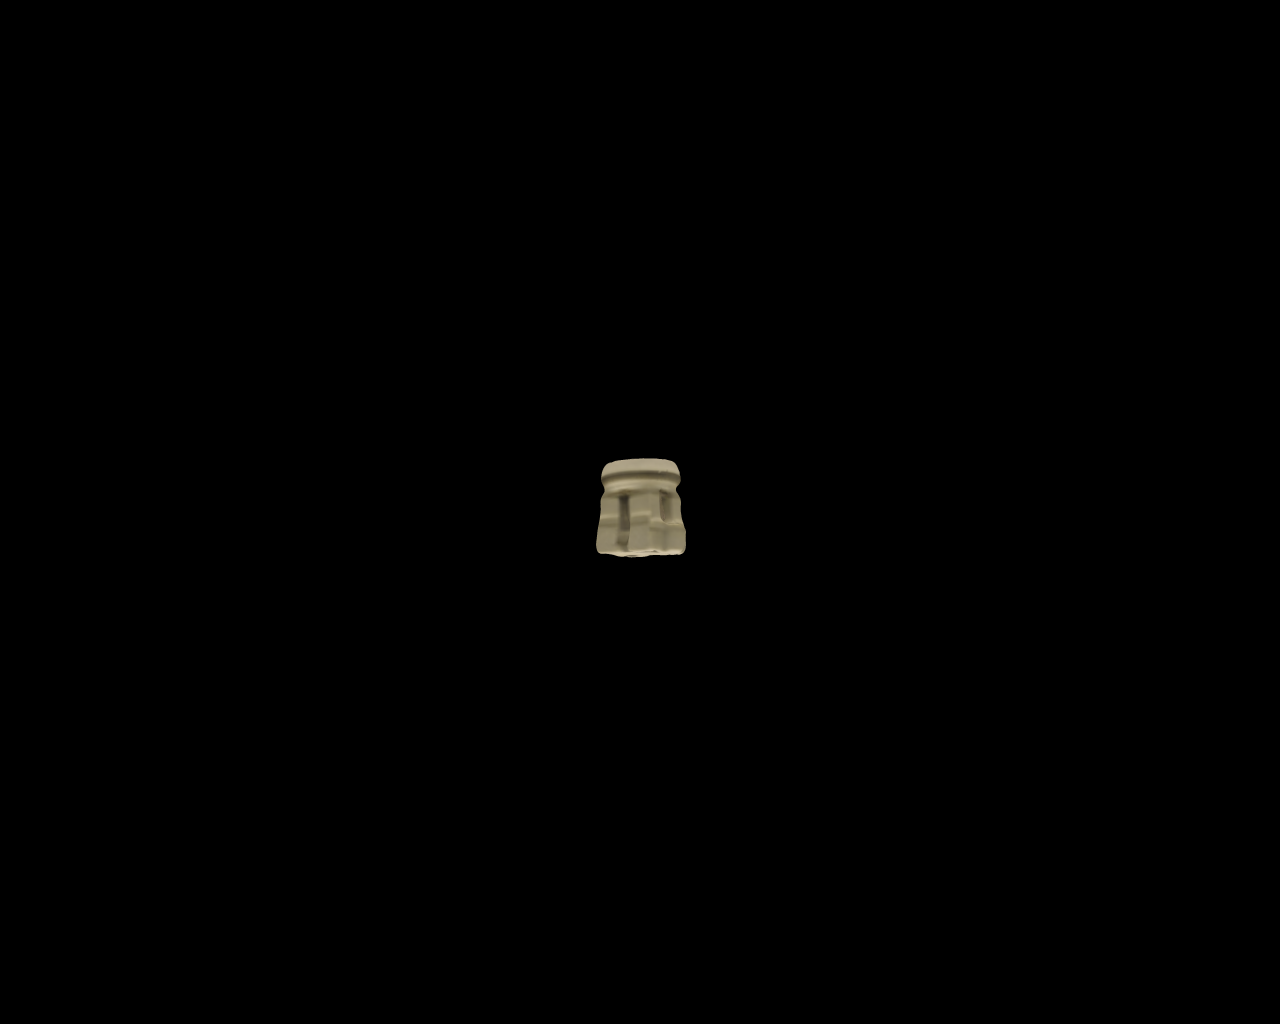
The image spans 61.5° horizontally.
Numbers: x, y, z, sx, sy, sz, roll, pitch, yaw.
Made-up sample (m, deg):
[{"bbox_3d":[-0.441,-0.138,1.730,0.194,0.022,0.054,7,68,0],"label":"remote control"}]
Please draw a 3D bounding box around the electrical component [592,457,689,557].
[{"bbox_3d":[0.001,-0.003,0.650,0.066,0.055,0.048,-5,-9,36],"label":"electrical component"}]
